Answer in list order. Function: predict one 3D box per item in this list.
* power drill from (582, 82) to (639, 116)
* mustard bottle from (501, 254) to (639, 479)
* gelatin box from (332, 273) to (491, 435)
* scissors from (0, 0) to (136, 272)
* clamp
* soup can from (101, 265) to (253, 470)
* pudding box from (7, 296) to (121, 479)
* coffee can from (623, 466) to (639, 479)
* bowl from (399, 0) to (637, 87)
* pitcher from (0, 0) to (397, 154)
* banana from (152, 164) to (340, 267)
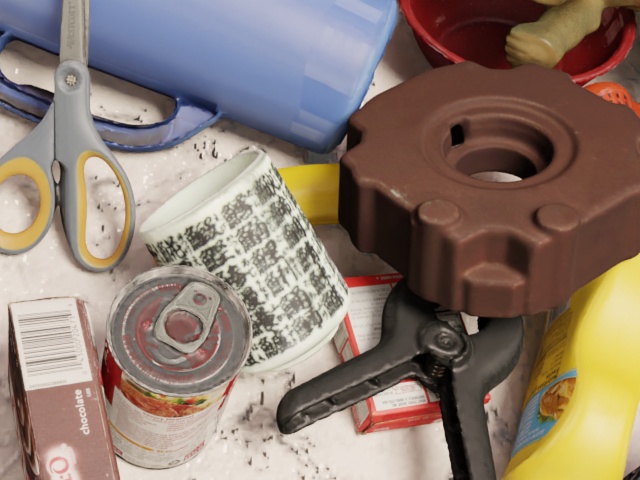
[{"bbox_3d":[0.264,-0.021,0.707,0.187,0.057,0.184,-1,65,-17],"label":"power drill"},{"bbox_3d":[0.138,0.096,0.576,0.058,0.096,0.191,26,56,0],"label":"mustard bottle"},{"bbox_3d":[0.048,0.063,0.613,0.073,0.030,0.089,-5,61,-20],"label":"gelatin box"},{"bbox_3d":[-0.155,-0.078,0.590,0.096,0.016,0.202,-12,98,-3],"label":"scissors"},{"bbox_3d":[0.069,0.072,0.569,0.120,0.039,0.171,38,56,8],"label":"clamp"},{"bbox_3d":[-0.076,0.067,0.532,0.068,0.102,0.068,7,57,-11],"label":"soup can"},{"bbox_3d":[-0.124,0.096,0.509,0.039,0.090,0.113,-5,60,-20],"label":"pudding box"},{"bbox_3d":[0.205,0.147,0.536,0.102,0.140,0.103,7,57,-11],"label":"coffee can"},{"bbox_3d":[0.128,-0.142,0.728,0.162,0.055,0.162,3,51,-4],"label":"bowl"},{"bbox_3d":[-0.085,-0.137,0.653,0.242,0.149,0.145,24,39,-4],"label":"pitcher"},{"bbox_3d":[-0.003,-0.015,0.643,0.197,0.037,0.069,1,58,-15],"label":"banana"}]
